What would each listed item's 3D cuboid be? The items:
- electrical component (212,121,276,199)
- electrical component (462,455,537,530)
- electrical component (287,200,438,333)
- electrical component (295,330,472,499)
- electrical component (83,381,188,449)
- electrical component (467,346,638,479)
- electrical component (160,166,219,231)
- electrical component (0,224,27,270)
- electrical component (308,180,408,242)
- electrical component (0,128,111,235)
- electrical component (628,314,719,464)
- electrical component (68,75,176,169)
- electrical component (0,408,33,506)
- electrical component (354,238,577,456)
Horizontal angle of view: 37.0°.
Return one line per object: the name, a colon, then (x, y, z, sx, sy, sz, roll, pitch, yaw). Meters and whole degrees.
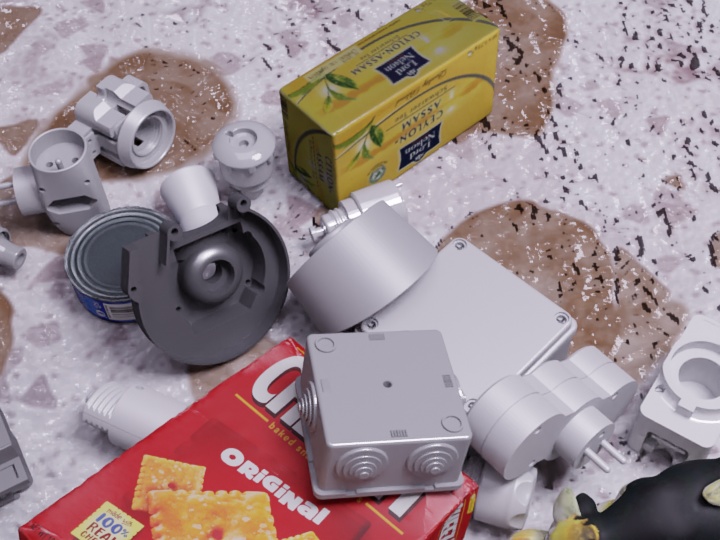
electrical component: (-0.086, -0.080, 0.824, 0.048, 0.062, 0.048, -1, 55, 1)
electrical component: (0.078, 0.136, 0.677, 0.062, 0.043, 0.043, 14, 56, 13)
electrical component: (0.000, 0.000, 0.744, 0.099, 0.099, 0.064, -40, 87, -23)
electrical component: (0.013, 0.081, 0.628, 0.100, 0.048, 0.099, -1, 44, -12)
electrical component: (-0.146, 0.099, 0.711, 0.081, 0.043, 0.043, 21, 58, 16)
electrical component: (0.132, 0.098, 0.668, 0.138, 0.052, 0.074, -12, 45, -46)
electrical component: (-0.121, -0.041, 0.812, 0.044, 0.044, 0.065, -20, 61, -12)
electrical component: (-0.280, -0.019, 0.800, 0.062, 0.048, 0.048, 21, 58, 9)
electrical component: (0.000, -0.039, 0.806, 0.078, 0.040, 0.040, -20, 56, -11)
electrical component: (-0.236, -0.062, 0.808, 0.079, 0.077, 0.043, -10, 55, -5)
electrical component: (0.220, 0.080, 0.704, 0.050, 0.055, 0.089, 28, 60, 20)
electrical component: (-0.185, -0.115, 0.857, 0.057, 0.058, 0.078, 28, 60, 23)
electrical component: (-0.241, 0.117, 0.689, 0.042, 0.063, 0.081, -24, 58, -16)
electrical component: (0.071, 0.050, 0.730, 0.109, 0.056, 0.109, 38, 64, 25)
